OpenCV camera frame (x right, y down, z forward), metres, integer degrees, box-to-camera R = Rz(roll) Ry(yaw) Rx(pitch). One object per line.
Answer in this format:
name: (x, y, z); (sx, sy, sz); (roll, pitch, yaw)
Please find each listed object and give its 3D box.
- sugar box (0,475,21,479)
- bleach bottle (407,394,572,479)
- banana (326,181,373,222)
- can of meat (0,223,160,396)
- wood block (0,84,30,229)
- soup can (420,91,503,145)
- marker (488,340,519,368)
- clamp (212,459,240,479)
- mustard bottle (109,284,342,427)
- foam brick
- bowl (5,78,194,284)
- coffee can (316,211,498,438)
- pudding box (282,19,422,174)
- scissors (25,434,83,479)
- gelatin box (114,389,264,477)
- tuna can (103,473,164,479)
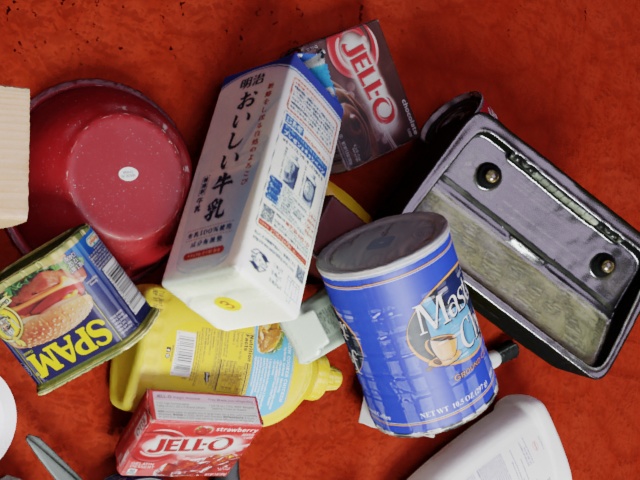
sugar box: (-0.201, 0.261, 0.743); (0.093, 0.048, 0.176); (-38, 104, -29)
bleach bottle: (0.107, 0.236, 0.938); (0.250, 0.068, 0.102); (-25, 96, -29)
banana: (0.069, 0.006, 0.944); (0.197, 0.037, 0.069); (19, 60, -32)
can of meat: (-0.177, 0.046, 0.741); (0.084, 0.102, 0.057); (56, 21, -14)
wood block: (-0.297, -0.057, 0.672); (0.205, 0.090, 0.091); (2, 86, -33)
soup can: (0.148, -0.076, 0.979); (0.102, 0.069, 0.068); (49, 63, -22)
marker: (0.141, 0.121, 0.991); (0.120, 0.020, 0.020); (-22, 99, -33)
clamp: (-0.065, 0.264, 0.830); (0.164, 0.036, 0.209); (42, 72, -5)
mustard bottle: (-0.064, 0.096, 0.834); (0.191, 0.058, 0.096); (14, 80, -32)
foam brick: (-0.006, 0.001, 0.868); (0.053, 0.078, 0.051); (39, 67, -28)
bowl: (-0.153, -0.044, 0.787); (0.161, 0.055, 0.162); (2, 85, -33)
coffee can: (0.067, 0.063, 0.809); (0.102, 0.103, 0.140); (-31, 111, -31)
pudding box: (0.028, -0.124, 0.920); (0.089, 0.039, 0.113); (-27, 102, -32)
scissors: (-0.127, 0.205, 0.771); (0.096, 0.016, 0.202); (-30, 103, -30)
gelatin box: (-0.097, 0.143, 0.781); (0.089, 0.073, 0.030); (8, 45, -28)
tuna can: (-0.138, 0.217, 0.795); (0.085, 0.034, 0.086); (3, 84, -33)
